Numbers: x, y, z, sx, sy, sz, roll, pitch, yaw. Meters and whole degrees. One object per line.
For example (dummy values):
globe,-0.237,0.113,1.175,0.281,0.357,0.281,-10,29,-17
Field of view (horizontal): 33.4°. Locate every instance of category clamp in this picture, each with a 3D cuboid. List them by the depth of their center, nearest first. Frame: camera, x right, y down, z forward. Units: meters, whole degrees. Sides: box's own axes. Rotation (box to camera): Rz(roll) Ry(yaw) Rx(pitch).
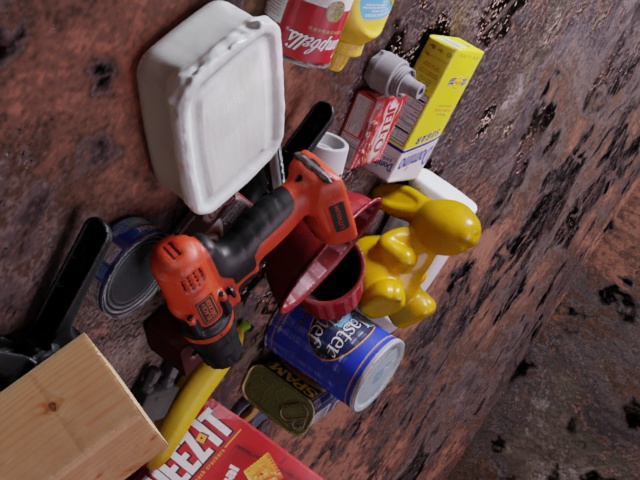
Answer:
clamp,-0.222,0.080,0.852,0.164,0.036,0.210,-40,155,-26
clamp,-0.056,-0.056,1.024,0.120,0.039,0.172,-7,131,-42

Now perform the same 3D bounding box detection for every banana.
banana,-0.136,0.170,1.171,0.198,0.037,0.069,-55,157,-6

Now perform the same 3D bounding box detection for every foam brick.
foam brick,-0.126,0.083,1.049,0.078,0.051,0.053,-46,157,-26

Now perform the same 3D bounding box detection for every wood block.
wood block,-0.235,0.180,0.833,0.206,0.091,0.090,-36,155,-11

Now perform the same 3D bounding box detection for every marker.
marker,-0.042,-0.061,0.981,0.020,0.020,0.121,-44,150,-29

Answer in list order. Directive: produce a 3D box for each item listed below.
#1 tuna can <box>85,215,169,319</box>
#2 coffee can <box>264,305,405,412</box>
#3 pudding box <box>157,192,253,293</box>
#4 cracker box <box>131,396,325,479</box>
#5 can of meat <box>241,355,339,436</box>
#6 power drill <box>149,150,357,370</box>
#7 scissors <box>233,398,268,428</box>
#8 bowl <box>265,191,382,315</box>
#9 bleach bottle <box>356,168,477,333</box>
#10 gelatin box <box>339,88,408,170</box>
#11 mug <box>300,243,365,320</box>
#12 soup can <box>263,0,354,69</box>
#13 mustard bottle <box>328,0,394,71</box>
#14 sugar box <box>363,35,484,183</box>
tuna can,-0.165,0.022,0.905,0.086,0.034,0.086,-45,156,-27
coffee can,0.017,0.128,1.299,0.102,0.140,0.103,-45,156,-27
pudding box,-0.098,0.010,0.984,0.113,0.039,0.090,-48,145,3
cracker box,-0.096,0.300,1.199,0.164,0.214,0.072,-46,155,-26
can of meat,-0.032,0.187,1.333,0.083,0.102,0.057,-24,144,-57
power drill,-0.054,0.021,0.958,0.187,0.057,0.184,-40,148,-16
scissors,-0.068,0.214,1.412,0.201,0.016,0.096,-36,151,-43
bowl,-0.007,0.001,1.117,0.162,0.055,0.162,-48,171,-10
bleach bottle,0.105,0.033,1.440,0.251,0.102,0.068,-58,166,21
gelatin box,0.055,-0.126,1.175,0.073,0.030,0.089,-22,141,-56
mug,0.013,0.034,1.238,0.117,0.093,0.081,-63,166,-16
soup can,-0.006,-0.202,0.882,0.068,0.069,0.102,-20,138,-57
mustard bottle,0.044,-0.239,0.949,0.096,0.058,0.192,-31,147,-59
sugar box,0.122,-0.153,1.260,0.093,0.048,0.176,-14,132,-60
